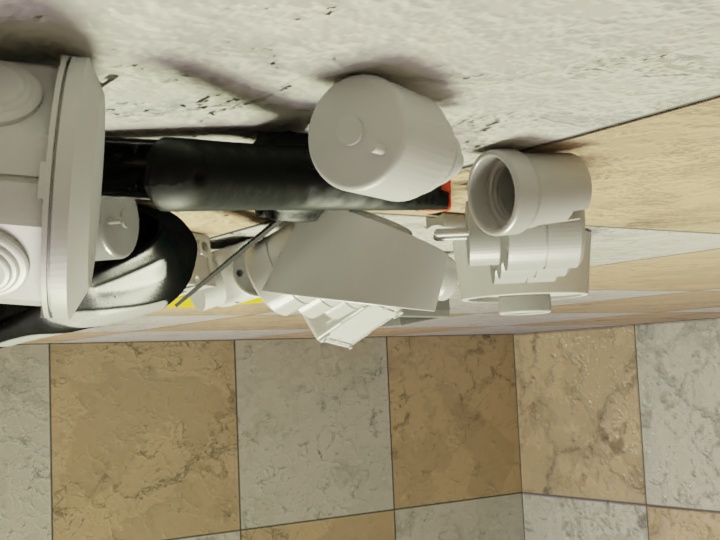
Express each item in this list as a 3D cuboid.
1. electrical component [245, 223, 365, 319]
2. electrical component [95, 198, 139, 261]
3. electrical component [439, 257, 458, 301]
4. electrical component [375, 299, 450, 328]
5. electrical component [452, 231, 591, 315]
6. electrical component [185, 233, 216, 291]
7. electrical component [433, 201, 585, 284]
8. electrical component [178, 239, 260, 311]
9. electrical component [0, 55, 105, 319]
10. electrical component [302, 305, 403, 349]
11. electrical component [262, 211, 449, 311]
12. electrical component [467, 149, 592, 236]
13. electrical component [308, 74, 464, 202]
[{"bbox_3d":[-0.015,-0.006,0.734,0.074,0.052,0.138,-29,166,17],"label":"electrical component"},{"bbox_3d":[-0.148,-0.023,0.538,0.078,0.040,0.040,-4,174,16],"label":"electrical component"},{"bbox_3d":[0.056,0.005,0.939,0.046,0.040,0.040,8,170,-32],"label":"electrical component"},{"bbox_3d":[0.040,0.024,1.007,0.062,0.061,0.096,-7,173,41],"label":"electrical component"},{"bbox_3d":[0.128,0.004,0.841,0.108,0.060,0.108,-2,175,0],"label":"electrical component"},{"bbox_3d":[-0.138,-0.002,0.747,0.055,0.048,0.066,-13,171,24],"label":"electrical component"},{"bbox_3d":[0.078,-0.021,0.601,0.074,0.052,0.138,-3,175,2],"label":"electrical component"},{"bbox_3d":[-0.106,0.007,0.805,0.079,0.043,0.077,-19,-177,-28],"label":"electrical component"},{"bbox_3d":[-0.106,-0.026,0.327,0.051,0.080,0.080,4,173,-11],"label":"electrical component"},{"bbox_3d":[-0.015,0.022,0.914,0.062,0.061,0.096,-35,162,11],"label":"electrical component"},{"bbox_3d":[0.000,0.000,0.629,0.099,0.064,0.099,21,177,1],"label":"electrical component"},{"bbox_3d":[0.080,-0.037,0.506,0.046,0.040,0.040,-6,177,-30],"label":"electrical component"},{"bbox_3d":[0.015,-0.045,0.388,0.040,0.040,0.078,-6,174,31],"label":"electrical component"}]
